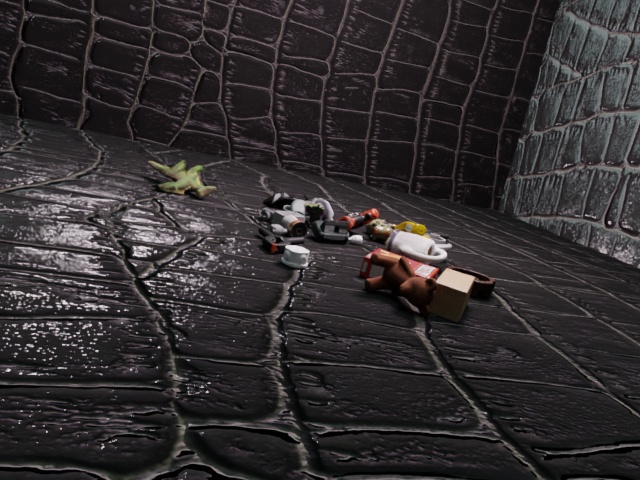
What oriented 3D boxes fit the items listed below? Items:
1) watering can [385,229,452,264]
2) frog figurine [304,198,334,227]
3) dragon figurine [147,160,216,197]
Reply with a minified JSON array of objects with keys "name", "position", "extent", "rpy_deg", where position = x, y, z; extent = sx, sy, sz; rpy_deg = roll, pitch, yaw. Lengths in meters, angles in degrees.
[{"name":"watering can","position":[0.374,0.030,1.945],"extent":[0.225,0.103,0.349],"rpy_deg":[18,14,22]},{"name":"frog figurine","position":[0.007,-0.109,2.160],"extent":[0.138,0.122,0.159],"rpy_deg":[51,14,14]},{"name":"dragon figurine","position":[-0.626,-0.262,2.224],"extent":[0.411,0.120,0.246],"rpy_deg":[14,21,11]}]
